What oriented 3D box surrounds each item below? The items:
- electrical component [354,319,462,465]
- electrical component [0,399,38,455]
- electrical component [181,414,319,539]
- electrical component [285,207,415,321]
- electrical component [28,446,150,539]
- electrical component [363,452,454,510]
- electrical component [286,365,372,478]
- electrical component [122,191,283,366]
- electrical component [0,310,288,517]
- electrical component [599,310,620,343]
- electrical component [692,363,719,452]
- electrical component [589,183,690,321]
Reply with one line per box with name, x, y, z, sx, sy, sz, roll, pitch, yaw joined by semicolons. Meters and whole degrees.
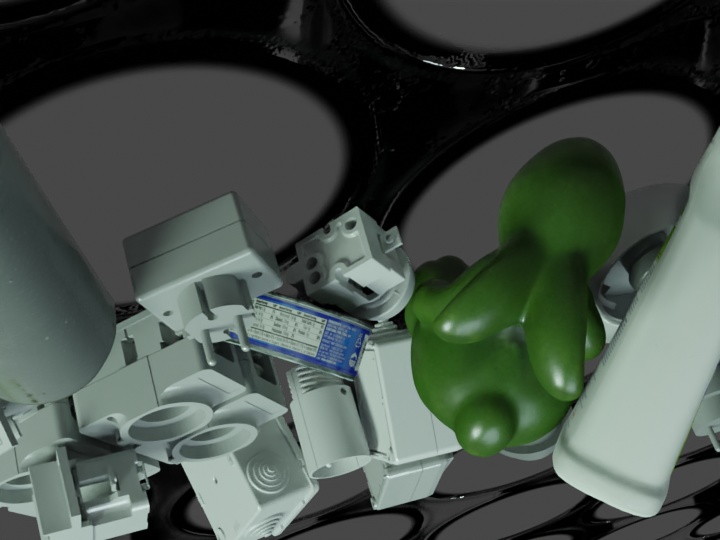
electrical component;0.032;0.076;0.724;0.061;0.096;0.062;-10;179;-18
electrical component;-0.206;0.063;0.572;0.042;0.081;0.064;-30;173;20
electrical component;-0.082;0.140;0.757;0.048;0.099;0.099;-16;155;-34
electrical component;0.000;0.000;0.612;0.066;0.048;0.055;-30;143;20
electrical component;-0.156;0.135;0.627;0.064;0.042;0.081;-10;151;-20
electrical component;0.036;0.147;0.879;0.061;0.061;0.096;-12;151;-13
electrical component;-0.024;0.095;0.729;0.043;0.081;0.043;-15;157;-6
electrical component;-0.076;0.012;0.552;0.066;0.076;0.047;-23;152;7
electrical component;-0.152;0.094;0.669;0.186;0.060;0.105;-26;151;13
electrical component;0.188;0.027;0.790;0.035;0.035;0.061;-8;148;-20
electrical component;0.256;0.097;0.788;0.138;0.073;0.052;-10;151;-17
electrical component;0.185;-0.014;0.707;0.099;0.064;0.099;-14;138;-13
